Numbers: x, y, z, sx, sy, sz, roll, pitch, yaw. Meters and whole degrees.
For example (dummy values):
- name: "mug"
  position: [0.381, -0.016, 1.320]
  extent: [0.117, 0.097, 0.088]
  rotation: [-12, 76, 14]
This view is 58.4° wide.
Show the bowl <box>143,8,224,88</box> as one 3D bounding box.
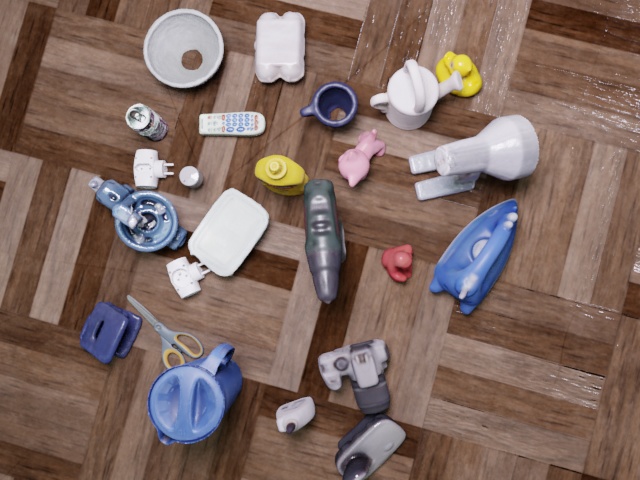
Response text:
- name: "bowl"
  position: [-0.278, -0.393, 1.208]
  extent: [0.167, 0.075, 0.167]
  rotation: [0, 87, 3]

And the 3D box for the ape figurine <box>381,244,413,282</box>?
- name: "ape figurine"
  position: [0.162, 0.043, 1.154]
  extent: [0.076, 0.092, 0.078]
  rotation: [33, 89, 4]

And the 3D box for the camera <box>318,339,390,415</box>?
- name: "camera"
  position: [0.078, 0.279, 1.140]
  extent: [0.143, 0.101, 0.137]
  rotation: [-15, 86, 2]

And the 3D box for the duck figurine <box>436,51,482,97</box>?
- name: "duck figurine"
  position: [0.290, -0.346, 1.173]
  extent: [0.104, 0.086, 0.077]
  rotation: [41, 89, 4]

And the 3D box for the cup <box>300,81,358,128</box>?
- name: "cup"
  position: [0.019, -0.264, 1.176]
  extent: [0.117, 0.095, 0.092]
  rotation: [-14, 86, 2]

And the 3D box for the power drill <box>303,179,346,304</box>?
- name: "power drill"
  position: [0.010, 0.004, 1.105]
  extent: [0.075, 0.208, 0.230]
  rotation: [-7, 86, 3]

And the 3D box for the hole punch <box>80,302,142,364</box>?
- name: "hole punch"
  position: [-0.439, 0.190, 1.175]
  extent: [0.101, 0.091, 0.109]
  rotation: [24, 88, 4]

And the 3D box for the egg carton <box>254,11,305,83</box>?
- name: "egg carton"
  position: [-0.084, -0.404, 1.202]
  extent: [0.107, 0.069, 0.150]
  rotation: [0, 87, 3]

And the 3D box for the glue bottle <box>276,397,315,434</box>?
- name: "glue bottle"
  position: [-0.052, 0.346, 1.106]
  extent: [0.078, 0.173, 0.037]
  rotation: [-18, 86, 2]

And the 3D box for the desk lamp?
- name: "desk lamp"
  position: [0.288, -0.151, 1.098]
  extent: [0.203, 0.213, 0.118]
  rotation: [-14, 86, 2]

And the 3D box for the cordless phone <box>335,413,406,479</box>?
- name: "cordless phone"
  position: [0.096, 0.411, 1.090]
  extent: [0.094, 0.185, 0.147]
  rotation: [43, 90, 5]

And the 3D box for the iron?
- name: "iron"
  position: [0.327, 0.017, 1.123]
  extent: [0.118, 0.141, 0.258]
  rotation: [33, 89, 4]

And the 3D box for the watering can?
- name: "watering can"
  position: [0.188, -0.292, 1.120]
  extent: [0.173, 0.194, 0.101]
  rotation: [-33, 85, 1]

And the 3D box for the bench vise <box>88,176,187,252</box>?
- name: "bench vise"
  position: [-0.379, -0.049, 1.121]
  extent: [0.207, 0.220, 0.121]
  rotation: [17, 88, 4]

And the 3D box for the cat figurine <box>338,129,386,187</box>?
- name: "cat figurine"
  position: [0.080, -0.168, 1.157]
  extent: [0.067, 0.118, 0.128]
  rotation: [33, 89, 4]
